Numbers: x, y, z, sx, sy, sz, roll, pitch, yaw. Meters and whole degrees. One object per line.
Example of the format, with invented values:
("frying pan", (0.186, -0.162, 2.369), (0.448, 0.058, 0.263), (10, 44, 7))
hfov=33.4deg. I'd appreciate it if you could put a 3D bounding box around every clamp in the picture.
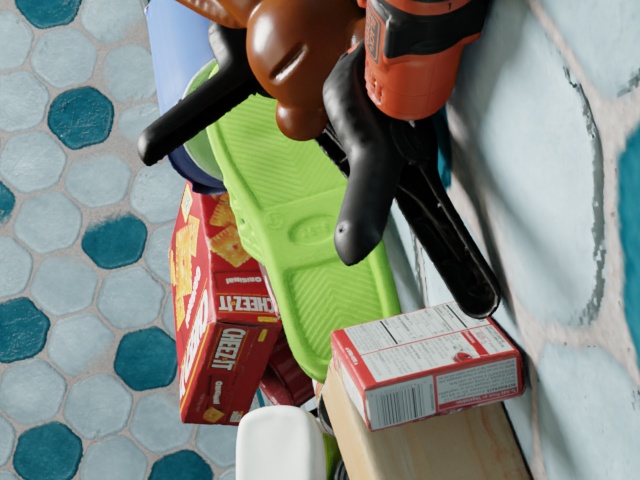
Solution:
("clamp", (-0.025, -0.113, 0.751), (0.036, 0.164, 0.210), (112, 172, -51))
("clamp", (0.033, -0.042, 0.560), (0.120, 0.039, 0.171), (21, -137, -54))

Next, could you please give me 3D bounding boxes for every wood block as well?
("wood block", (0.076, 0.164, 0.635), (0.091, 0.090, 0.206), (99, 154, -67))

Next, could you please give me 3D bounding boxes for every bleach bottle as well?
("bleach bottle", (0.015, 0.204, 0.902), (0.250, 0.068, 0.102), (31, -124, -62))

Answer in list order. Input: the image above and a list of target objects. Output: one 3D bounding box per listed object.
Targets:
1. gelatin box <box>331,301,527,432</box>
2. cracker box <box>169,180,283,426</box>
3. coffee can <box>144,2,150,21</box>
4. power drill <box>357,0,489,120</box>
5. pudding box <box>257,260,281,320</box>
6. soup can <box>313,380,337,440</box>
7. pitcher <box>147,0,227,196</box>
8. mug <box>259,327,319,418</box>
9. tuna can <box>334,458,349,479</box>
("gelatin box", (0.058, 0.067, 0.585), (0.073, 0.089, 0.030), (-124, 24, -66))
("cracker box", (-0.100, 0.049, 1.046), (0.164, 0.072, 0.214), (111, 157, -44))
("coffee can", (-0.133, -0.206, 1.213), (0.103, 0.102, 0.140), (149, 106, -80))
("power drill", (0.023, -0.172, 0.502), (0.184, 0.057, 0.188), (94, 159, -64))
("pudding box", (-0.006, 0.001, 0.847), (0.039, 0.090, 0.113), (90, 163, -54))
("soup can", (0.028, 0.106, 0.840), (0.102, 0.068, 0.068), (-101, 0, -68))
("pitcher", (-0.096, -0.174, 1.033), (0.243, 0.149, 0.145), (-111, -5, -47))
("mug", (-0.017, 0.133, 1.102), (0.093, 0.081, 0.117), (18, 136, 60))
("tuna can", (0.055, 0.186, 0.800), (0.086, 0.086, 0.034), (-117, 13, -51))
